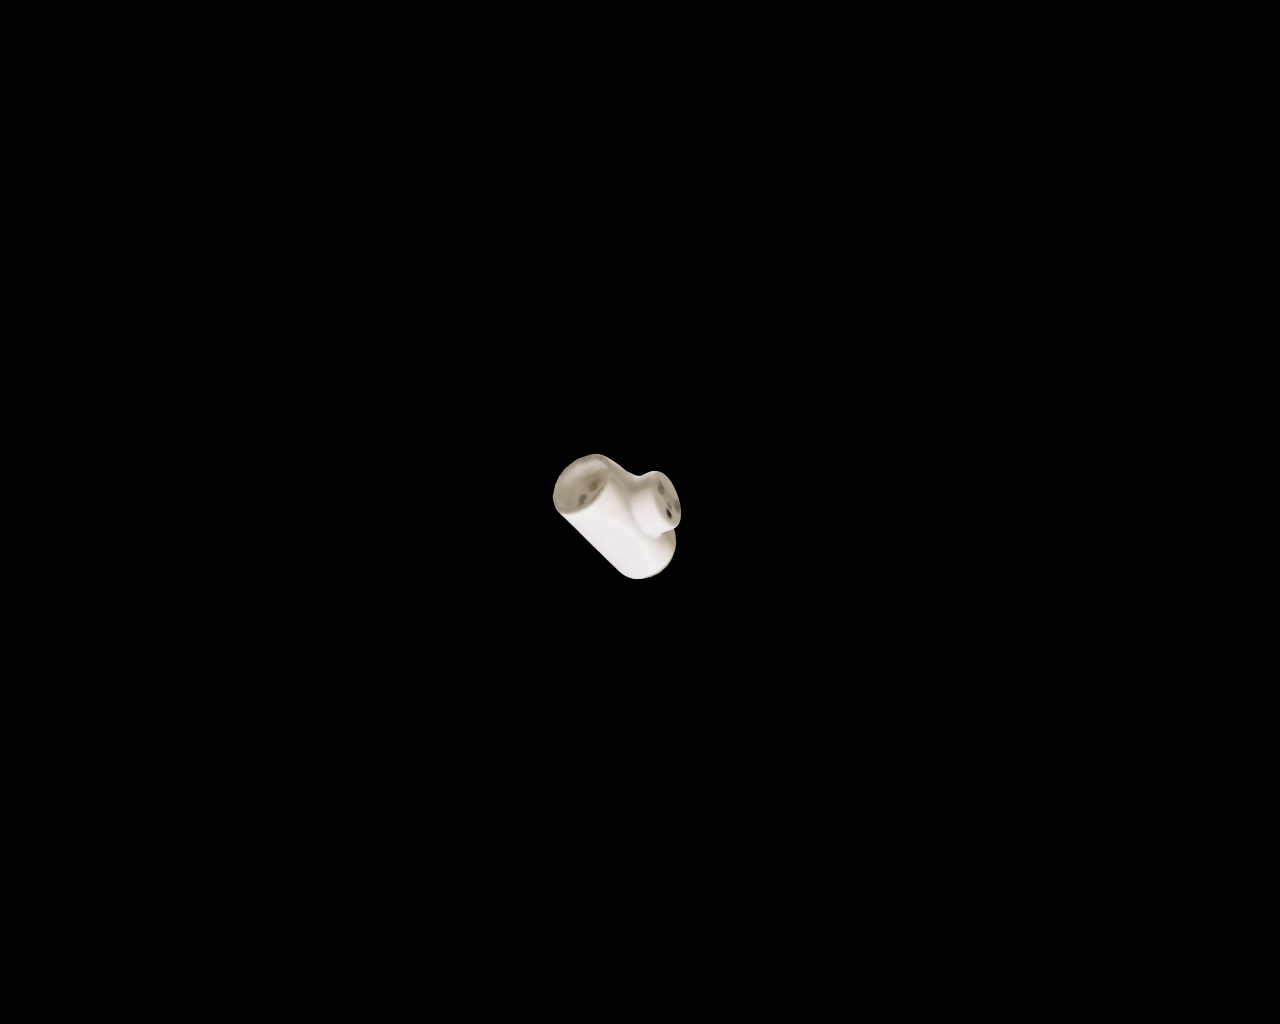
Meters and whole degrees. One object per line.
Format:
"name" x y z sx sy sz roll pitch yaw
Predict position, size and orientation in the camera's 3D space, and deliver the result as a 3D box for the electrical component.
"electrical component" 0.001 -0.003 0.650 0.079 0.044 0.077 -22 -45 24
